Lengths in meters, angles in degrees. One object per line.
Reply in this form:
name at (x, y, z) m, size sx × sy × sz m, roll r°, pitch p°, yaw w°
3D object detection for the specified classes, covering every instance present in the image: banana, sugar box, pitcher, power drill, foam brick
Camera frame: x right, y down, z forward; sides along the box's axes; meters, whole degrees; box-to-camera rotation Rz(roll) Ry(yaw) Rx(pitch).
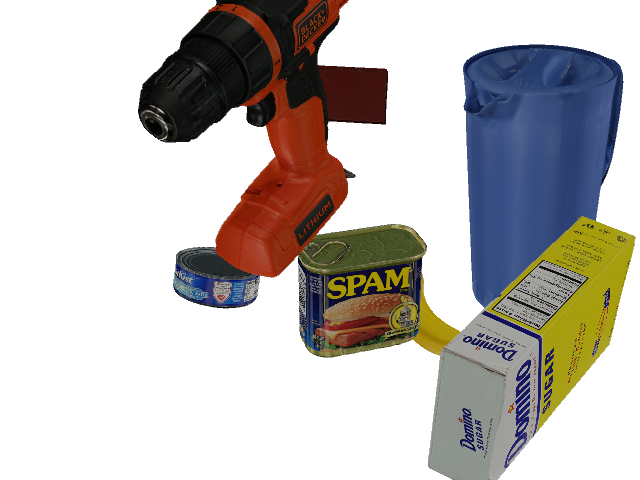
banana at (0.119, 0.084, 1.213) m, size 0.069 × 0.037 × 0.198 m, roll 5°, pitch 24°, yaw -24°
sugar box at (0.131, 0.065, 0.646) m, size 0.048 × 0.093 × 0.175 m, roll 22°, pitch 39°, yaw 27°
pitcher at (0.206, -0.054, 0.992) m, size 0.149 × 0.243 × 0.145 m, roll 1°, pitch 29°, yaw 7°
power drill at (-0.035, -0.067, 0.646) m, size 0.057 × 0.188 × 0.184 m, roll 25°, pitch 52°, yaw 23°
foam brick at (0.026, -0.142, 1.039) m, size 0.078 × 0.051 × 0.053 m, roll 3°, pitch 13°, yaw 1°

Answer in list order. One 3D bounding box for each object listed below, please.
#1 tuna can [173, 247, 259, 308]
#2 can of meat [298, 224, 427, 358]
tuna can at (-0.102, 0.036, 1.055) m, size 0.086 × 0.034 × 0.086 m, roll 9°, pitch 17°, yaw -3°
can of meat at (0.032, 0.041, 0.857) m, size 0.102 × 0.084 × 0.057 m, roll -8°, pitch 29°, yaw -14°
